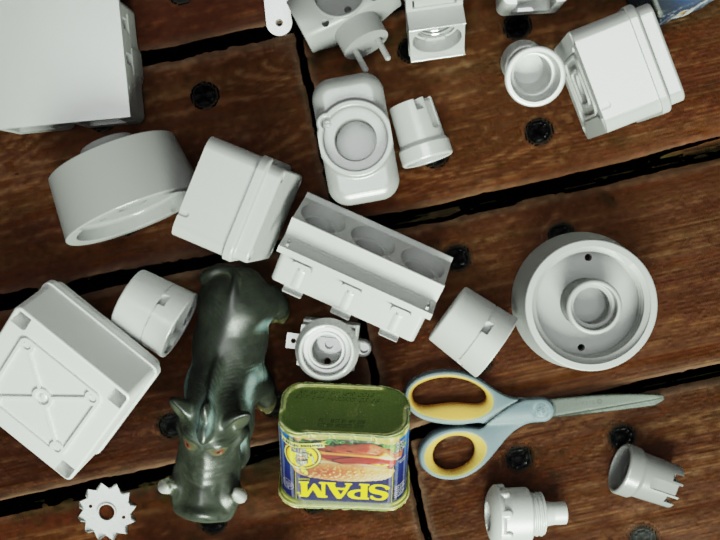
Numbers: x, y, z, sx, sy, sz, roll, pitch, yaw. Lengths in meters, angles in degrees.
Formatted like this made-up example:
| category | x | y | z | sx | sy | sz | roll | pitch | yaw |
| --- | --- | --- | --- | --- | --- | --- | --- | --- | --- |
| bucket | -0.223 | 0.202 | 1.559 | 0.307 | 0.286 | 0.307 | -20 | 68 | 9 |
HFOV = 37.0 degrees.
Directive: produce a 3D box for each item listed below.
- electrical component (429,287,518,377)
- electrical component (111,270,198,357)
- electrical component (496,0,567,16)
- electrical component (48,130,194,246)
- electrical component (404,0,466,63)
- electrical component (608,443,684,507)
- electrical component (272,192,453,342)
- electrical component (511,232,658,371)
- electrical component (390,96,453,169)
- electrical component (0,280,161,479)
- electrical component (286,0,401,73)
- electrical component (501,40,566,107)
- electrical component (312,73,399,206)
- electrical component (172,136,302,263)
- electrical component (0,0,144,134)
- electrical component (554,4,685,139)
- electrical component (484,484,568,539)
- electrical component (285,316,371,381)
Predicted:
| category | x | y | z | sx | sy | sz | roll | pitch | yaw |
| --- | --- | --- | --- | --- | --- | --- | --- | --- | --- |
| electrical component | 0.086 | 0.046 | 0.824 | 0.047 | 0.055 | 0.055 | 36 | 94 | 3 |
| electrical component | -0.159 | 0.032 | 0.829 | 0.047 | 0.055 | 0.055 | 28 | 94 | 3 |
| electrical component | 0.126 | -0.240 | 0.805 | 0.050 | 0.055 | 0.089 | -3 | 93 | 2 |
| electrical component | -0.178 | -0.067 | 0.799 | 0.108 | 0.108 | 0.060 | -23 | 86 | 3 |
| electrical component | 0.054 | -0.196 | 0.803 | 0.042 | 0.081 | 0.063 | -7 | 71 | 2 |
| electrical component | 0.222 | 0.160 | 0.835 | 0.046 | 0.040 | 0.040 | 20 | 94 | -6 |
| electrical component | 0.000 | 0.000 | 0.814 | 0.121 | 0.078 | 0.063 | 24 | 123 | 0 |
| electrical component | 0.172 | 0.025 | 0.817 | 0.108 | 0.060 | 0.108 | 0 | 93 | 1 |
| electrical component | 0.045 | -0.105 | 0.823 | 0.040 | 0.040 | 0.046 | -17 | 88 | 2 |
| electrical component | -0.225 | 0.083 | 0.813 | 0.109 | 0.056 | 0.108 | 39 | 119 | -1 |
| electrical component | -0.004 | -0.186 | 0.812 | 0.077 | 0.044 | 0.079 | -28 | 77 | 3 |
| electrical component | 0.126 | -0.150 | 0.805 | 0.044 | 0.065 | 0.044 | 0 | 111 | 0 |
| electrical component | -0.003 | -0.098 | 0.814 | 0.054 | 0.059 | 0.095 | -10 | 93 | 2 |
| electrical component | -0.087 | -0.050 | 0.793 | 0.057 | 0.113 | 0.078 | 23 | 94 | 3 |
| electrical component | -0.228 | -0.201 | 0.813 | 0.105 | 0.060 | 0.186 | -5 | 93 | 2 |
| electrical component | 0.186 | -0.142 | 0.780 | 0.057 | 0.113 | 0.078 | -21 | 92 | 5 |
| electrical component | 0.130 | 0.190 | 0.836 | 0.062 | 0.048 | 0.048 | -1 | 93 | -5 |
| electrical component | -0.025 | 0.059 | 0.826 | 0.066 | 0.055 | 0.048 | 7 | 94 | 1 |
